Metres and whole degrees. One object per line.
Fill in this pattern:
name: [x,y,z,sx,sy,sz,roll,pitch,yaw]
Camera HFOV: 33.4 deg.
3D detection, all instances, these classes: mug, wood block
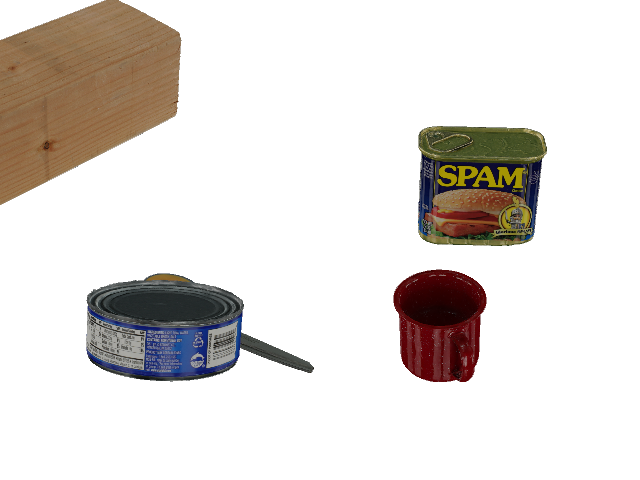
mug: [0.126,0.096,1.080,0.093,0.081,0.117,-16,38,-15]
wood block: [-0.223,-0.123,0.910,0.090,0.091,0.205,31,43,24]

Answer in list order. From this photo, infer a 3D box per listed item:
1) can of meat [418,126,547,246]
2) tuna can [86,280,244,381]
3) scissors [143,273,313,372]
can of meat: [0.130,-0.044,0.878,0.102,0.084,0.057,2,30,4]
tuna can: [-0.086,0.049,0.590,0.086,0.034,0.086,4,12,-1]
scissors: [-0.087,0.064,0.889,0.202,0.016,0.096,12,25,15]
